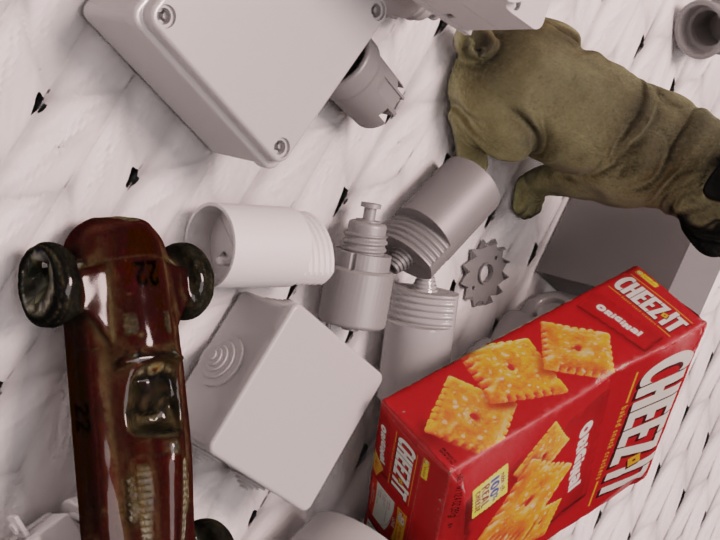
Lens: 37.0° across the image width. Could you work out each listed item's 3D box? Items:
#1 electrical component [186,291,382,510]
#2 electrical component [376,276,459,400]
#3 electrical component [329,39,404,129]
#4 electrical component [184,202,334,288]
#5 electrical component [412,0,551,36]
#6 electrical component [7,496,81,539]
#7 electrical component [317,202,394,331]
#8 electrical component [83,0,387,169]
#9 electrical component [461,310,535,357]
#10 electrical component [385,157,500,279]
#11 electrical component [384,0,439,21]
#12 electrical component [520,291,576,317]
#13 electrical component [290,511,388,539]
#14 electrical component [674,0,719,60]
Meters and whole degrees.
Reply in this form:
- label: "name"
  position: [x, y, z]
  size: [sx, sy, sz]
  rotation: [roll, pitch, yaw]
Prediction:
- label: "electrical component"
  position: [-0.047, 0.070, 0.589]
  size: [0.100, 0.048, 0.099]
  rotation: [44, 71, -43]
- label: "electrical component"
  position: [0.036, 0.041, 0.665]
  size: [0.043, 0.043, 0.081]
  rotation: [-4, 105, -44]
- label: "electrical component"
  position: [-0.001, -0.104, 0.590]
  size: [0.046, 0.040, 0.040]
  rotation: [40, 74, -50]
- label: "electrical component"
  position: [-0.047, -0.012, 0.568]
  size: [0.081, 0.043, 0.043]
  rotation: [0, 102, -45]
- label: "electrical component"
  position: [0.026, -0.194, 0.486]
  size: [0.186, 0.060, 0.105]
  rotation: [22, 85, -41]
- label: "electrical component"
  position: [-0.141, 0.140, 0.516]
  size: [0.055, 0.048, 0.066]
  rotation: [-36, 101, -35]
- label: "electrical component"
  position: [0.000, 0.000, 0.620]
  size: [0.040, 0.040, 0.078]
  rotation: [3, 100, -45]
- label: "electrical component"
  position: [-0.056, -0.124, 0.517]
  size: [0.108, 0.056, 0.108]
  rotation: [-57, 133, -16]
- label: "electrical component"
  position: [0.099, 0.060, 0.732]
  size: [0.055, 0.045, 0.045]
  rotation: [-41, 127, -28]
- label: "electrical component"
  position: [0.044, -0.027, 0.653]
  size: [0.081, 0.043, 0.043]
  rotation: [-46, 130, -25]
- label: "electrical component"
  position: [0.018, -0.157, 0.590]
  size: [0.078, 0.040, 0.040]
  rotation: [18, 89, -46]
- label: "electrical component"
  position: [0.141, 0.050, 0.771]
  size: [0.048, 0.048, 0.062]
  rotation: [-41, 134, -29]
- label: "electrical component"
  position: [-0.008, 0.191, 0.632]
  size: [0.064, 0.099, 0.099]
  rotation: [-49, 131, -31]
- label: "electrical component"
  position: [0.277, -0.188, 0.833]
  size: [0.055, 0.045, 0.045]
  rotation: [-17, 114, -41]
